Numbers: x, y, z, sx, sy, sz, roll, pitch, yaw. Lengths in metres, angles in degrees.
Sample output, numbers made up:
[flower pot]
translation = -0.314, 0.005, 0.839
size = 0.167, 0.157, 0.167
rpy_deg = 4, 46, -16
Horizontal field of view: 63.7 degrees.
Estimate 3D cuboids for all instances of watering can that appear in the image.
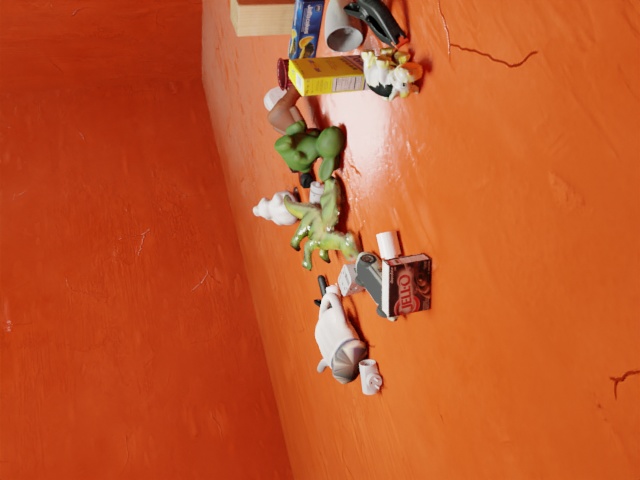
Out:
[watering can]
translation = 0.047, 0.315, 1.471
size = 0.229, 0.104, 0.340
rpy_deg = -124, 30, -52

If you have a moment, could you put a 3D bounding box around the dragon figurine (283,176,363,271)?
[dragon figurine]
translation = 0.004, -0.072, 1.430
size = 0.238, 0.122, 0.419
rpy_deg = -60, 44, 33

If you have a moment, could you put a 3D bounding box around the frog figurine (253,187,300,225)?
[frog figurine]
translation = -0.148, -0.108, 1.788
size = 0.134, 0.160, 0.125
rpy_deg = 105, 148, -53
